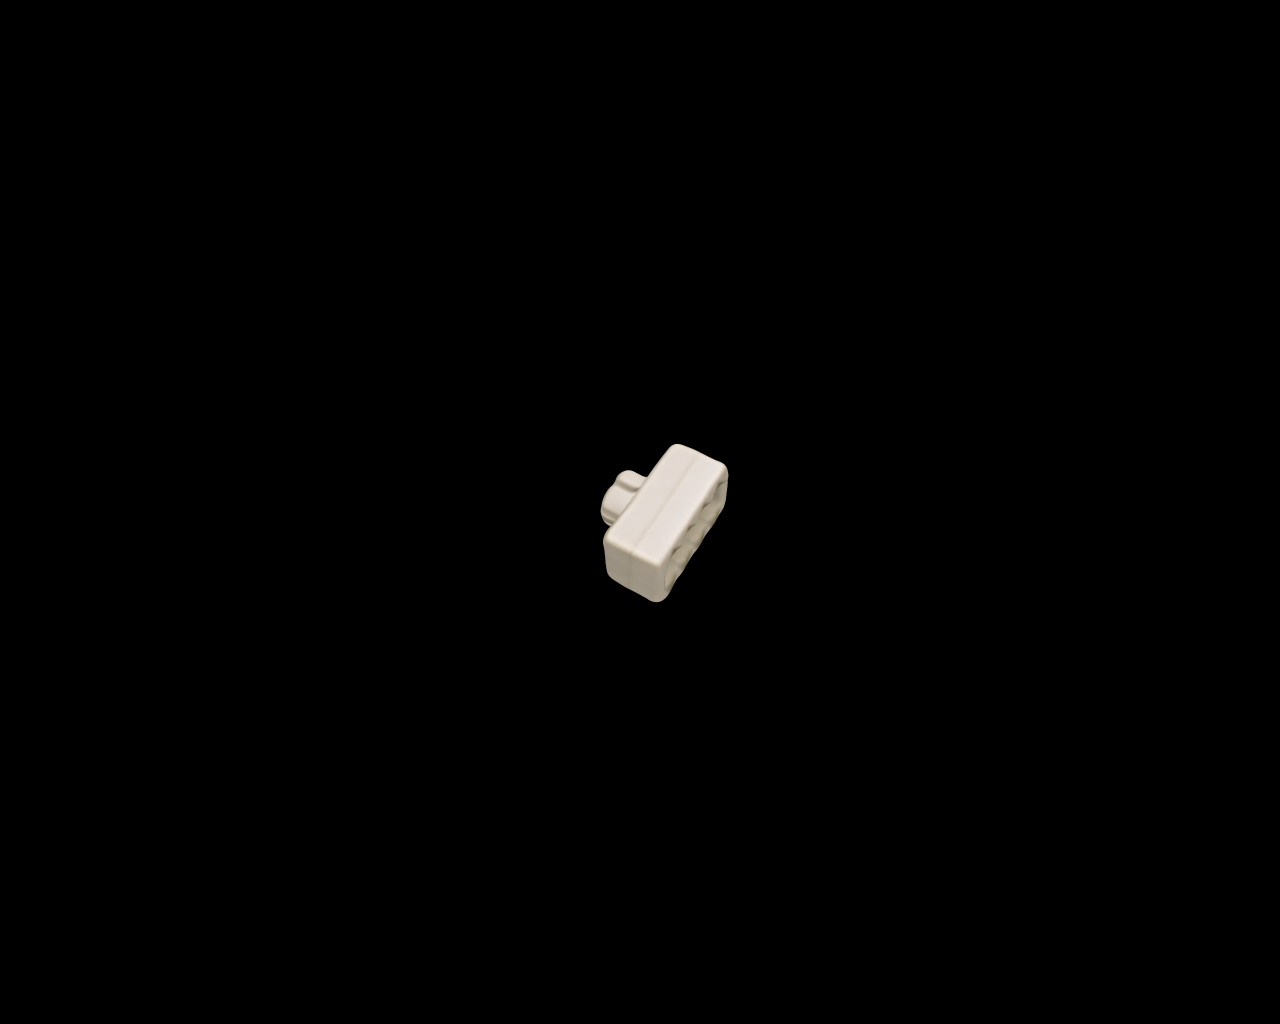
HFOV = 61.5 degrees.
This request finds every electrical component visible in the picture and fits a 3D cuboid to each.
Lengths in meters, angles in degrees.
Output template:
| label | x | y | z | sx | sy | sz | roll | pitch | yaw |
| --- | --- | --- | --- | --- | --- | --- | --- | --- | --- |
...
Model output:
| label | x | y | z | sx | sy | sz | roll | pitch | yaw |
| --- | --- | --- | --- | --- | --- | --- | --- | --- | --- |
| electrical component | 0.001 | -0.003 | 0.650 | 0.076 | 0.083 | 0.047 | 28 | -28 | 16 |
